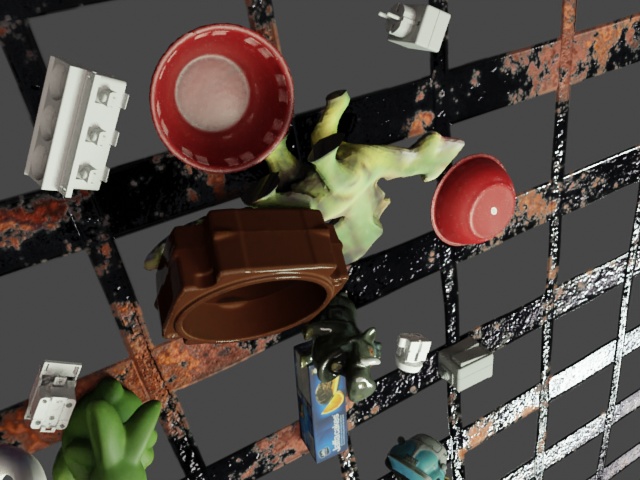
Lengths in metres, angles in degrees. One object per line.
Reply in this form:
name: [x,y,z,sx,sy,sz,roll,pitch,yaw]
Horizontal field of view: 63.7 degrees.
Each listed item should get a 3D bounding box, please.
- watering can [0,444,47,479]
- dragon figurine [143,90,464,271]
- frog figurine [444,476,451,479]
watering can: [-0.433,0.327,0.517,0.349,0.228,0.102,-39,142,-7]
dragon figurine: [0.002,-0.034,0.678,0.409,0.125,0.238,-35,132,5]
frog figurine: [0.261,0.590,1.079,0.137,0.125,0.156,11,120,3]
